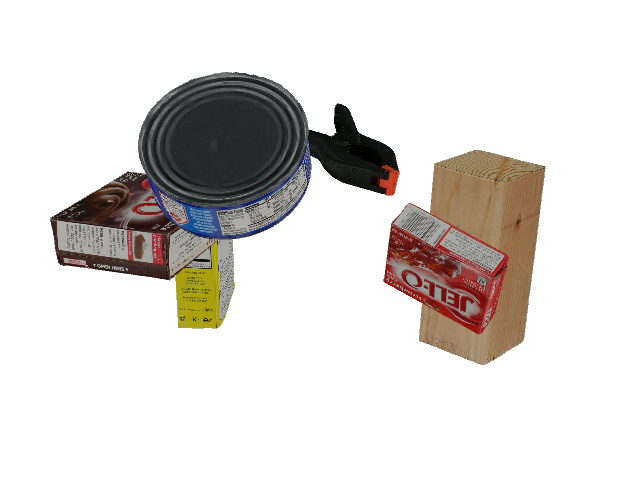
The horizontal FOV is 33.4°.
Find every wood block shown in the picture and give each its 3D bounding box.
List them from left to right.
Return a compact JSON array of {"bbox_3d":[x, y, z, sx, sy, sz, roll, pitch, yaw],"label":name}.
[{"bbox_3d":[0.175,0.017,1.163,0.090,0.206,0.090,19,25,36],"label":"wood block"}]

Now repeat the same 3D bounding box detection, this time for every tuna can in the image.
[{"bbox_3d":[-0.047,-0.043,0.545,0.086,0.086,0.034,0,-34,5],"label":"tuna can"}]

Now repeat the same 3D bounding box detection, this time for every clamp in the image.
[{"bbox_3d":[0.013,-0.097,1.127,0.120,0.039,0.172,-16,36,-24],"label":"clamp"}]

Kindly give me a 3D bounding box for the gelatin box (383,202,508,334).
[{"bbox_3d":[0.093,0.022,0.800,0.089,0.030,0.073,30,-33,20],"label":"gelatin box"}]

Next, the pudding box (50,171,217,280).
[{"bbox_3d":[-0.121,-0.013,0.753,0.090,0.039,0.113,6,24,18],"label":"pudding box"}]

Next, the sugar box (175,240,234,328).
[{"bbox_3d":[-0.108,-0.017,0.976,0.048,0.176,0.093,0,24,5],"label":"sugar box"}]
